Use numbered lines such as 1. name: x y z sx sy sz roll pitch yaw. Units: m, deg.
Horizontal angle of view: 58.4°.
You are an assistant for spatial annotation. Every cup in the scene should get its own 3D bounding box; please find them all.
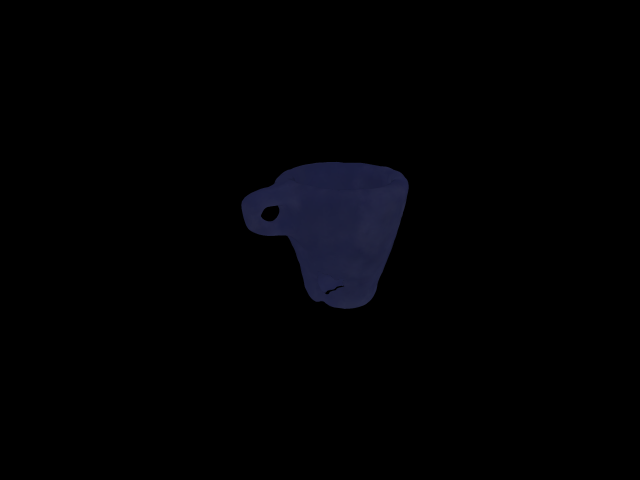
1. cup: 0.004 0.001 0.400 0.118 0.095 0.091 -11 23 -27
